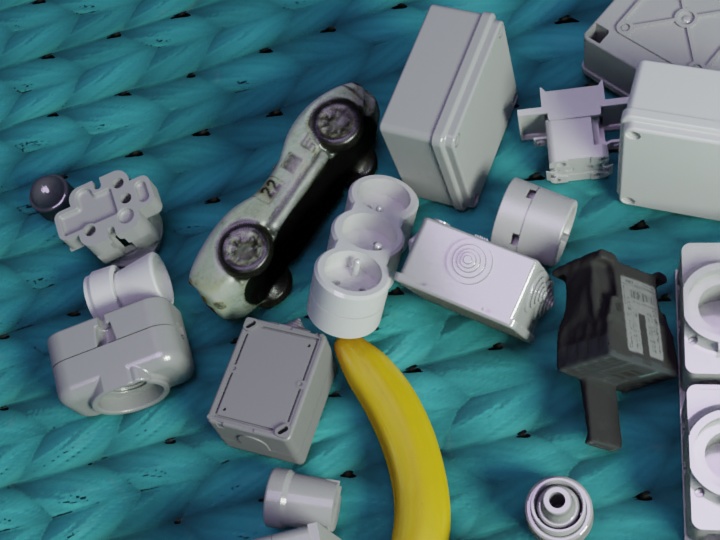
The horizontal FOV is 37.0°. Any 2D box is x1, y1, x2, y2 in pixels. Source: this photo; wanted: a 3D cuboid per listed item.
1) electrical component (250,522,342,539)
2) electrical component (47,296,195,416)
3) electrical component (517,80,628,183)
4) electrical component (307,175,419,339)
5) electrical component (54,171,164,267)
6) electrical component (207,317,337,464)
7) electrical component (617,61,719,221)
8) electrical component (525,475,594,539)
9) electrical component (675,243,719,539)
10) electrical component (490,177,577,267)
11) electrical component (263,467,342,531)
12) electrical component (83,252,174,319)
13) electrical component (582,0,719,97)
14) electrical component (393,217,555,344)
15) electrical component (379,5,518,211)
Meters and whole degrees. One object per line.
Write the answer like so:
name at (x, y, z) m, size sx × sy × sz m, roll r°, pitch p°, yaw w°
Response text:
electrical component at (-0.032, 0.243, 0.663) m, size 0.062 × 0.089 × 0.150 m, roll -15°, pitch 66°, yaw 6°
electrical component at (-0.173, 0.067, 0.786) m, size 0.095 × 0.053 × 0.059 m, roll -21°, pitch 65°, yaw 3°
electrical component at (0.158, -0.099, 0.790) m, size 0.081 × 0.042 × 0.063 m, roll -5°, pitch 69°, yaw 11°
electrical component at (0.000, 0.000, 0.766) m, size 0.052 × 0.073 × 0.138 m, roll 17°, pitch 42°, yaw 4°
electrical component at (-0.186, -0.036, 0.830) m, size 0.078 × 0.057 × 0.058 m, roll -24°, pitch 65°, yaw 2°
electrical component at (-0.057, 0.080, 0.755) m, size 0.062 × 0.061 × 0.096 m, roll 12°, pitch 63°, yaw 16°
electrical component at (0.234, -0.084, 0.730) m, size 0.109 × 0.108 × 0.056 m, roll 12°, pitch 68°, yaw 17°
electrical component at (0.126, 0.151, 0.682) m, size 0.043 × 0.062 × 0.043 m, roll -4°, pitch 67°, yaw 10°
electrical component at (0.260, 0.076, 0.685) m, size 0.105 × 0.060 × 0.186 m, roll 0°, pitch 68°, yaw 12°
electrical component at (0.124, -0.033, 0.763) m, size 0.047 × 0.055 × 0.055 m, roll 19°, pitch 73°, yaw 15°
electrical component at (-0.039, 0.157, 0.729) m, size 0.046 × 0.040 × 0.040 m, roll 6°, pitch 69°, yaw 9°
electrical component at (-0.175, 0.015, 0.813) m, size 0.055 × 0.045 × 0.045 m, roll -18°, pitch 65°, yaw 5°
electrical component at (0.239, -0.170, 0.793) m, size 0.109 × 0.056 × 0.108 m, roll 38°, pitch 80°, yaw 23°
electrical component at (0.081, 0.007, 0.732) m, size 0.100 × 0.100 × 0.048 m, roll 23°, pitch 87°, yaw 20°
electrical component at (0.067, -0.116, 0.780) m, size 0.056 × 0.108 × 0.108 m, roll 16°, pitch 72°, yaw 21°
